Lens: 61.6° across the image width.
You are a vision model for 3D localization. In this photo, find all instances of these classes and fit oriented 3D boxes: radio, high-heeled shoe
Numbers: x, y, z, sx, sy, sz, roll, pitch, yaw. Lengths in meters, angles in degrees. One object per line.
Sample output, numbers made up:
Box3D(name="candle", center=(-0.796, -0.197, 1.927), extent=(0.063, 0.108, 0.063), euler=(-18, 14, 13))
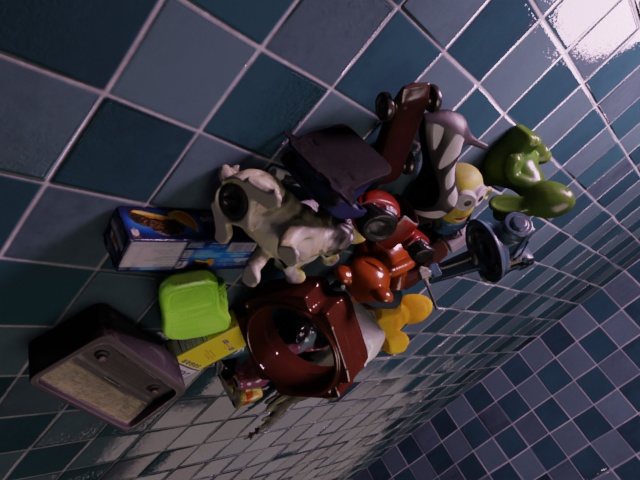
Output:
Box3D(name="radio", center=(-0.320, 0.203, 0.835), extent=(0.131, 0.073, 0.229), euler=(-32, 139, -1))
Box3D(name="high-heeled shoe", center=(0.167, -0.107, 0.889), extent=(0.145, 0.086, 0.248), euler=(11, 136, -29))

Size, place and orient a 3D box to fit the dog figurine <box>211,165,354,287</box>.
Box3D(name="dog figurine", center=(-0.043, -0.039, 0.746), extent=(0.121, 0.172, 0.190), euler=(-15, -173, 34))

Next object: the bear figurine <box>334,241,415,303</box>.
Box3D(name="bear figurine", center=(0.095, 0.063, 0.956), extent=(0.196, 0.120, 0.131), euler=(-55, 164, -50))

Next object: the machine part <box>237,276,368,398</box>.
Box3D(name="machine part", center=(-0.032, 0.170, 0.930), extent=(0.202, 0.200, 0.087), euler=(-6, -160, 34))

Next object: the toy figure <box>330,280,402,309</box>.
Box3D(name="toy figure", center=(0.086, 0.102, 1.059), extent=(0.154, 0.058, 0.064), euler=(14, 114, -19))

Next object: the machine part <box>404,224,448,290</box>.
Box3D(name="machine part", center=(0.190, 0.044, 1.136), extent=(0.179, 0.056, 0.179), euler=(-25, 150, -16))

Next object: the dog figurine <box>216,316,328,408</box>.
Box3D(name="dog figurine", center=(-0.095, 0.238, 1.107), extent=(0.219, 0.109, 0.191), euler=(-21, 147, -25))

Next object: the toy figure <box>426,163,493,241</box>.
Box3D(name="toy figure", center=(0.247, -0.068, 1.006), extent=(0.082, 0.089, 0.180), euler=(-41, 164, -23))

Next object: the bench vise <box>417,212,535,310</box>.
Box3D(name="bench vise", center=(0.290, 0.036, 1.009), extent=(0.241, 0.129, 0.223), euler=(-19, 165, -10))

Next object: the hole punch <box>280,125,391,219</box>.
Box3D(name="hole punch", center=(0.014, -0.083, 0.723), extent=(0.116, 0.142, 0.092), euler=(-22, 154, -40))

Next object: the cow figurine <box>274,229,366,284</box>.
Box3D(name="cow figurine", center=(-0.002, -0.004, 0.882), extent=(0.167, 0.068, 0.098), euler=(-29, 144, -8))

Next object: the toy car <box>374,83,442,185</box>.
Box3D(name="toy car", center=(0.110, -0.153, 0.779), extent=(0.089, 0.053, 0.202), euler=(-12, 149, -14))

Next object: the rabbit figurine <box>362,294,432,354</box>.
Box3D(name="rabbit figurine", center=(0.170, 0.175, 1.202), extent=(0.173, 0.122, 0.162), euler=(-20, 177, -28))

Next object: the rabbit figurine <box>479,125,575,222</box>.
Box3D(name="rabbit figurine", center=(0.378, -0.102, 0.985), extent=(0.159, 0.170, 0.121), euler=(-40, 149, 10))

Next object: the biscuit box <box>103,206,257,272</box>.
Box3D(name="biscuit box", center=(-0.177, -0.001, 0.723), extent=(0.202, 0.063, 0.059), euler=(1, 135, -44))

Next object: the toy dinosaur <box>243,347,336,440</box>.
Box3D(name="toy dinosaur", center=(-0.040, 0.334, 1.304), extent=(0.198, 0.105, 0.471), euler=(6, 123, -37))

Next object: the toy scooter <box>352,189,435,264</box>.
Box3D(name="toy scooter", center=(0.112, -0.041, 0.893), extent=(0.183, 0.135, 0.075), euler=(29, 121, -36))
